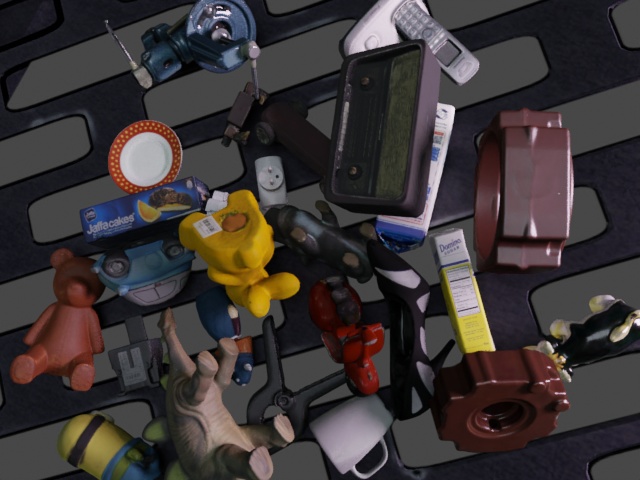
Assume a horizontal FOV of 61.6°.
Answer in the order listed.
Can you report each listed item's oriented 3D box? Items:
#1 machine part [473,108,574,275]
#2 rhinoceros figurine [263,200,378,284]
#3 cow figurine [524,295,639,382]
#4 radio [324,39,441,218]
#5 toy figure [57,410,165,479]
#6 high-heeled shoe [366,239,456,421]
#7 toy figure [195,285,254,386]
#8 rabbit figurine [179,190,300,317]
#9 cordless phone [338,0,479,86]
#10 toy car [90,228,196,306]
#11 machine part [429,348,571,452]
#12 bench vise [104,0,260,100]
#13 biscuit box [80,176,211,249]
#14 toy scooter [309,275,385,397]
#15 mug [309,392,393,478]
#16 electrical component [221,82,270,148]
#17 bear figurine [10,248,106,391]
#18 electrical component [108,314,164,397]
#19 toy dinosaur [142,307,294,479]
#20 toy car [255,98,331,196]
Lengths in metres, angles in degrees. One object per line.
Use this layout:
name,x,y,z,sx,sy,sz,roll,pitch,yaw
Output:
machine part,0.262,-0.056,0.710,0.087,0.201,0.201,4,84,7
rhinoceros figurine,-0.002,-0.002,0.794,0.190,0.112,0.073,23,70,17
cow figurine,0.354,0.142,0.727,0.167,0.098,0.068,-33,86,3
radio,0.086,-0.149,0.741,0.131,0.073,0.229,3,78,32
toy figure,-0.311,0.327,0.812,0.180,0.089,0.082,32,84,14
high-heeled shoe,0.099,0.129,0.745,0.145,0.086,0.248,-45,108,-18
toy figure,-0.139,0.146,0.823,0.058,0.064,0.154,-23,84,-32
rabbit figurine,-0.103,0.037,0.777,0.122,0.173,0.163,-35,56,-28
cordless phone,0.135,-0.277,0.819,0.184,0.088,0.146,44,91,7
toy car,-0.262,0.048,0.840,0.162,0.109,0.102,-15,105,-7
machine part,0.231,0.216,0.707,0.179,0.179,0.056,-12,38,7
bench vise,-0.178,-0.297,0.820,0.224,0.128,0.241,-31,42,-21
biscuit box,-0.278,-0.042,0.864,0.203,0.062,0.059,-16,80,6
toy scooter,0.040,0.119,0.743,0.075,0.135,0.184,-18,64,-15
mug,0.057,0.276,0.767,0.107,0.080,0.109,-38,80,-6
electrical component,-0.120,-0.196,0.852,0.045,0.078,0.102,25,81,-9
bear figurine,-0.385,0.116,0.834,0.120,0.132,0.195,16,90,-18
electrical component,-0.288,0.179,0.848,0.075,0.047,0.119,-13,83,6
toy dinosaur,-0.134,0.310,0.762,0.198,0.105,0.471,-39,73,28
toy car,-0.010,-0.139,0.833,0.202,0.053,0.089,41,61,10
